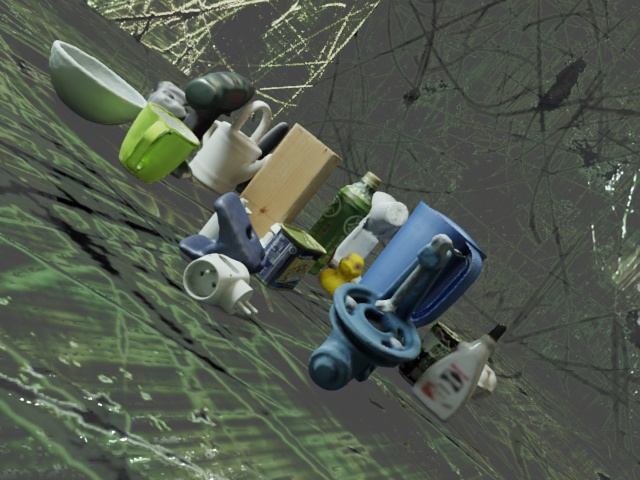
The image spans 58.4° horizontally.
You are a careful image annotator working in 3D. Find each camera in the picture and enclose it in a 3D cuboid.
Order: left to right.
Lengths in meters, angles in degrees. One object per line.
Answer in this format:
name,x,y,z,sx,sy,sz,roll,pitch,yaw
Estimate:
camera,-0.302,-0.259,1.208,0.137,0.100,0.143,35,9,-29

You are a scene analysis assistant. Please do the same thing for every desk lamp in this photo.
desk lamp,0.115,-0.010,1.332,0.118,0.213,0.203,38,8,-12

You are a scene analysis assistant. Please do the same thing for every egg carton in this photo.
egg carton,0.292,0.260,1.178,0.108,0.069,0.150,30,13,-49

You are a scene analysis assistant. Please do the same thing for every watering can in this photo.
watering can,-0.156,-0.183,1.125,0.173,0.194,0.101,40,8,1

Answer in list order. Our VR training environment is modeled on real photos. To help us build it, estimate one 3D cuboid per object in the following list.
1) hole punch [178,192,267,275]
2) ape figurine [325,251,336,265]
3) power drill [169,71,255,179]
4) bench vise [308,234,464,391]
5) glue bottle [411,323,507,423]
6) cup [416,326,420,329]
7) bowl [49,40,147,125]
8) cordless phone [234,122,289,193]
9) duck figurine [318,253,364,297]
hole punch,-0.107,0.001,0.726,0.101,0.091,0.108,39,8,-4
ape figurine,0.011,0.004,1.223,0.076,0.092,0.077,36,9,-23
power drill,-0.205,-0.211,1.012,0.075,0.208,0.229,39,8,-2
bench vise,0.081,0.076,0.705,0.121,0.219,0.207,39,8,-2
glue bottle,0.221,0.192,0.871,0.078,0.173,0.037,42,8,14
cup,0.128,0.134,1.036,0.118,0.095,0.091,38,8,-12
bowl,-0.362,-0.234,0.910,0.167,0.074,0.167,39,8,-6
cordless phone,-0.146,-0.200,1.292,0.094,0.185,0.147,39,8,-3
duck figurine,0.051,0.065,1.099,0.077,0.086,0.105,42,9,17
